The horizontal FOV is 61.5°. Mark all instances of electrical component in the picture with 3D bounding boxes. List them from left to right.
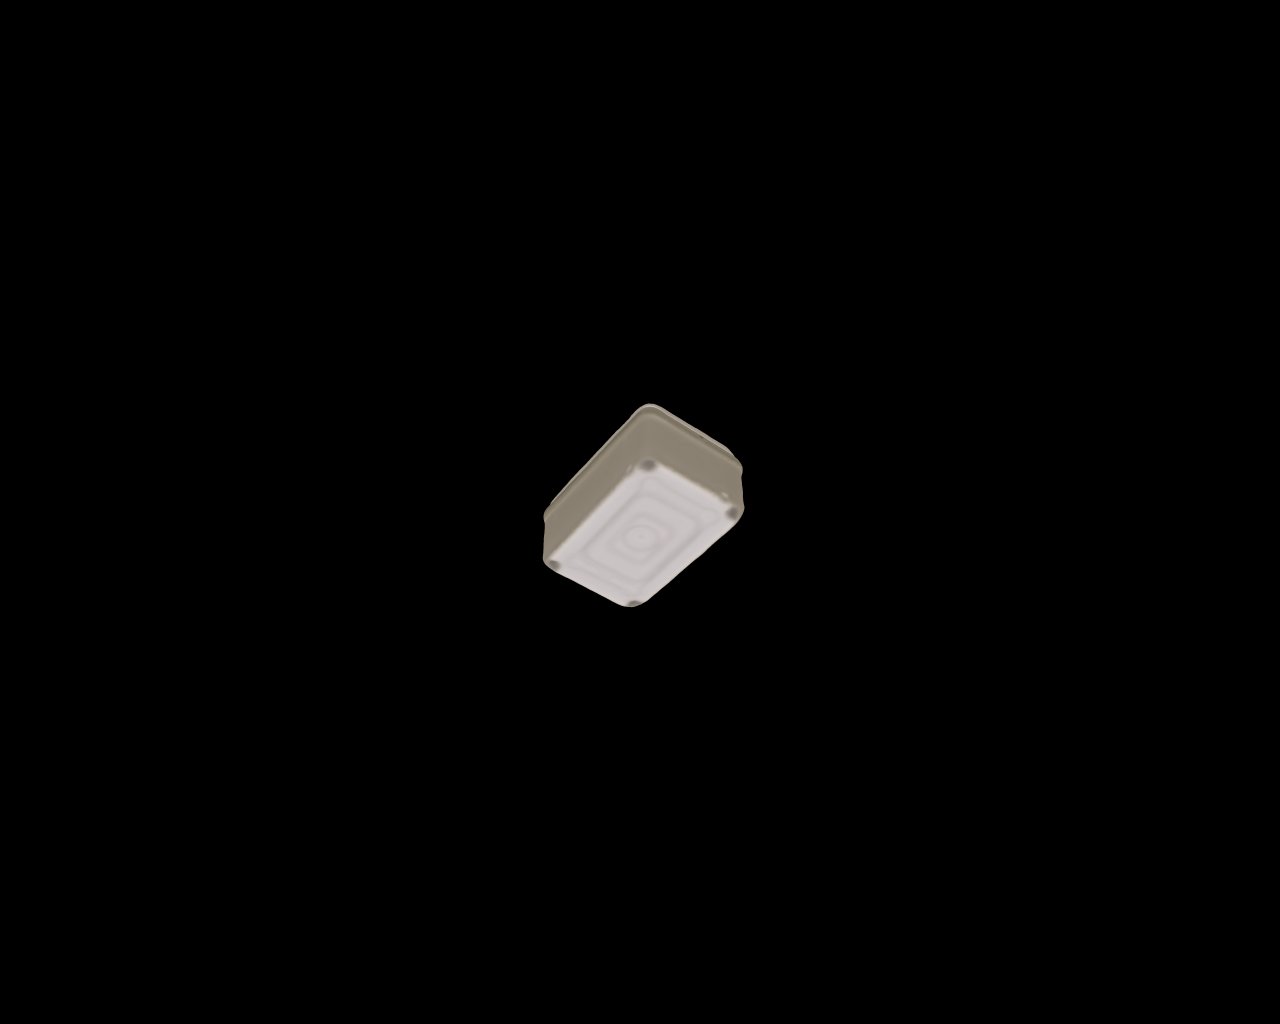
[{"bbox_3d":[0.001,-0.003,0.650,0.078,0.057,0.113,29,-54,-24],"label":"electrical component"}]
